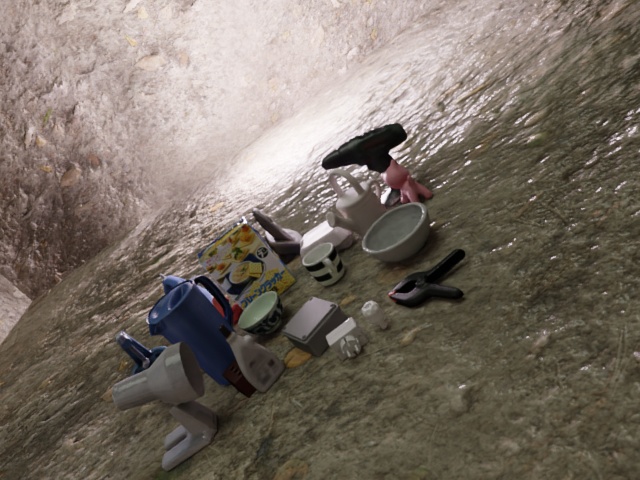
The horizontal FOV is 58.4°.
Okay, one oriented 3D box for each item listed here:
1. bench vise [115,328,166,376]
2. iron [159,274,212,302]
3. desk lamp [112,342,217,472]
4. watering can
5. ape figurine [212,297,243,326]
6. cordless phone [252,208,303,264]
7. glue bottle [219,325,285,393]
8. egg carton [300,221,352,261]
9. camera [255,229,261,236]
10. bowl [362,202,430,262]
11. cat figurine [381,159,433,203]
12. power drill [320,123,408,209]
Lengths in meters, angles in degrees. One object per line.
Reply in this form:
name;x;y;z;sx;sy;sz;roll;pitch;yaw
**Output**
bench vise;-0.449;0.309;1.439;0.206;0.220;0.122;-12;35;47
iron;-0.413;0.164;1.761;0.119;0.142;0.257;-48;24;-21
desk lamp;-0.304;0.336;1.177;0.203;0.214;0.117;-36;23;5
watering can;0.086;-0.094;1.426;0.100;0.194;0.173;-18;30;40
ape figurine;-0.253;0.184;1.548;0.076;0.092;0.077;-47;24;-18
cordless phone;-0.131;-0.034;1.652;0.094;0.185;0.147;-40;23;-3
glue bottle;-0.151;0.235;1.189;0.078;0.173;0.037;-47;24;-20
egg carton;0.014;0.005;1.512;0.150;0.069;0.107;-33;23;13
camera;-0.244;0.014;1.845;0.142;0.101;0.137;-15;32;44
bowl;0.181;-0.004;1.271;0.167;0.075;0.167;-32;23;16
cat figurine;0.210;-0.149;1.445;0.067;0.118;0.127;-41;23;-5
power drill;0.146;-0.191;1.501;0.229;0.209;0.075;-35;23;9
